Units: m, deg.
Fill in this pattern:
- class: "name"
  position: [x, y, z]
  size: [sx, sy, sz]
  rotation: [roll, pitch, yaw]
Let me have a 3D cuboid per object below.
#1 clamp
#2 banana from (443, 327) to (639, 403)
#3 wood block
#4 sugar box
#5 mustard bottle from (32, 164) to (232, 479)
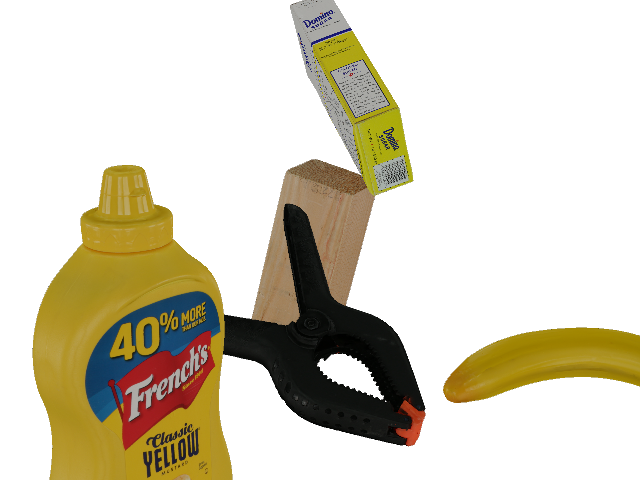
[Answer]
- class: "clamp"
  position: [-0.019, 0.070, 0.733]
  size: [0.164, 0.036, 0.210]
  rotation: [-29, 56, -28]
- class: "banana"
  position: [0.185, 0.093, 0.791]
  size: [0.197, 0.037, 0.069]
  rotation: [2, 32, -5]
- class: "wood block"
  position: [-0.009, 0.017, 1.289]
  size: [0.090, 0.206, 0.090]
  rotation: [21, 21, 17]
- class: "sugar box"
  position: [0.026, -0.132, 0.940]
  size: [0.048, 0.176, 0.093]
  rotation: [-20, -40, -3]
- class: "mustard bottle"
  position: [-0.086, 0.060, 0.496]
  size: [0.058, 0.192, 0.096]
  rotation: [14, 22, 41]
